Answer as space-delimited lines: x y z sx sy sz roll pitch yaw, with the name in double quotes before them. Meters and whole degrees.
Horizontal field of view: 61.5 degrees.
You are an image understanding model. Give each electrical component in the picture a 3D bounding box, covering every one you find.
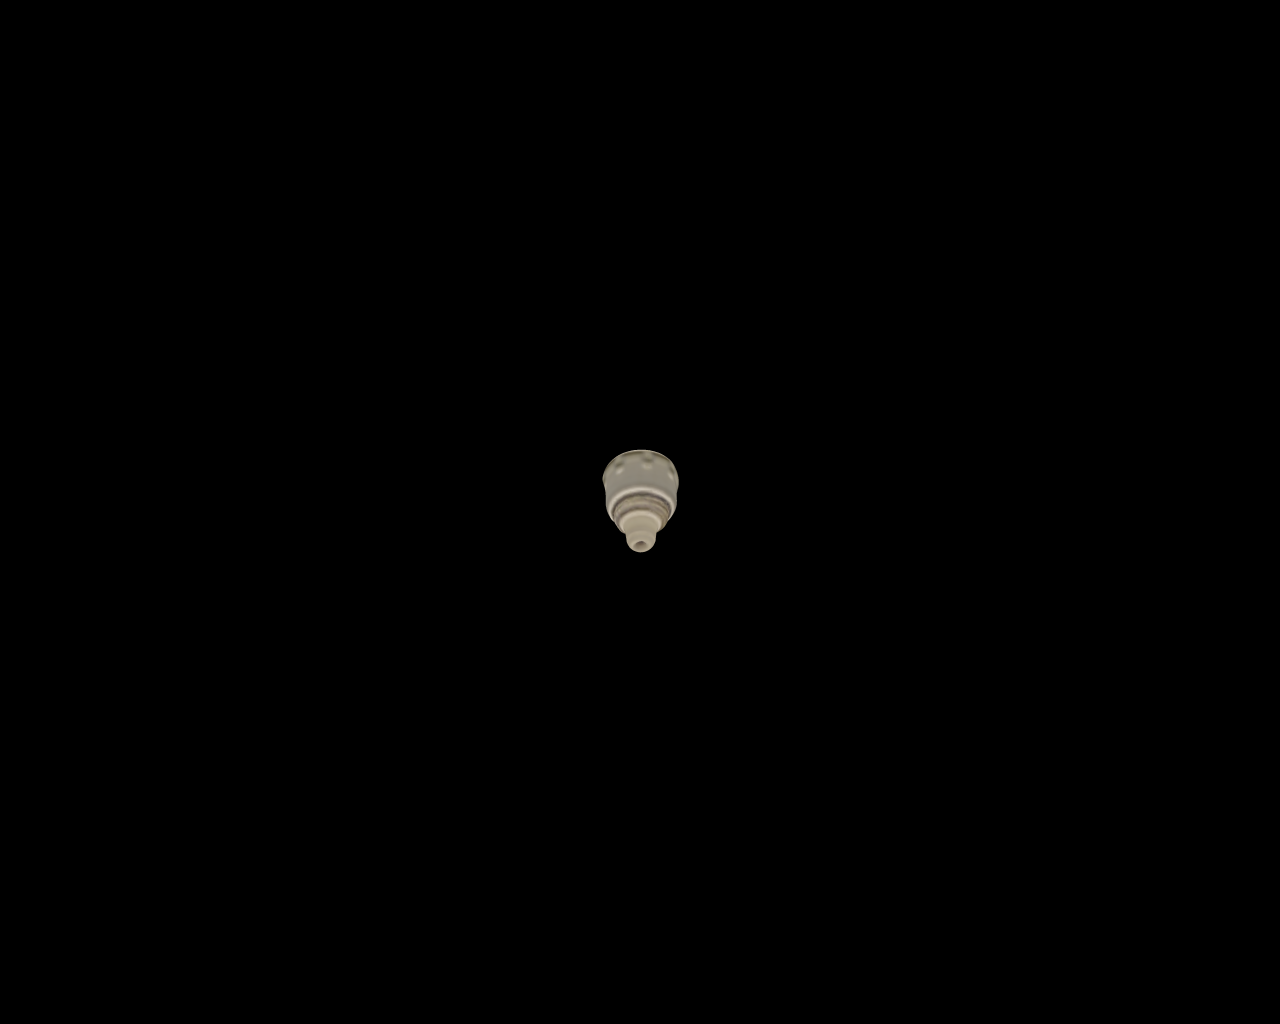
"electrical component" 0.001 -0.003 0.650 0.048 0.062 0.048 0 -40 0
